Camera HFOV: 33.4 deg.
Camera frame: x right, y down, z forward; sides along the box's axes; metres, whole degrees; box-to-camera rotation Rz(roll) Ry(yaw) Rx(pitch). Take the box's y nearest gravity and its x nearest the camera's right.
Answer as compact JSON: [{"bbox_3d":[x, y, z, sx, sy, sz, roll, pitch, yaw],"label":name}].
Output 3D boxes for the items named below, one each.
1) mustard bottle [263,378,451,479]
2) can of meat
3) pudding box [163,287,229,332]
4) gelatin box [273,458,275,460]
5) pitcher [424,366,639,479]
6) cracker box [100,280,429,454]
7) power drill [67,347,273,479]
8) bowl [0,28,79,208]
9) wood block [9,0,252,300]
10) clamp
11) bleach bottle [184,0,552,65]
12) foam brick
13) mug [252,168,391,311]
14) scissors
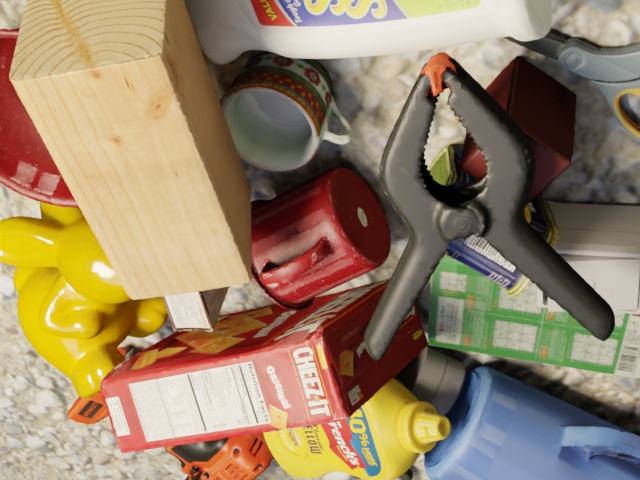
[{"bbox_3d":[0.032,0.157,0.904,0.192,0.058,0.096,-9,101,46],"label":"mustard bottle"},{"bbox_3d":[0.112,-0.016,0.744,0.084,0.102,0.057,30,110,-6],"label":"can of meat"},{"bbox_3d":[-0.100,0.004,0.843,0.039,0.090,0.113,1,133,16],"label":"pudding box"},{"bbox_3d":[-0.020,0.184,1.033,0.073,0.030,0.089,17,136,5],"label":"gelatin box"},{"bbox_3d":[0.220,0.202,0.901,0.242,0.145,0.149,28,102,-5],"label":"pitcher"},{"bbox_3d":[-0.044,0.097,0.859,0.214,0.164,0.072,-14,97,29],"label":"cracker box"},{"bbox_3d":[-0.154,0.198,1.059,0.187,0.057,0.185,35,137,-7],"label":"power drill"},{"bbox_3d":[-0.199,-0.101,0.801,0.162,0.055,0.162,10,135,10],"label":"bowl"},{"bbox_3d":[-0.110,-0.062,0.682,0.090,0.091,0.206,-8,140,7],"label":"wood block"},{"bbox_3d":[0.101,-0.014,0.669,0.165,0.036,0.210,-1,117,11],"label":"clamp"},{"bbox_3d":[0.009,-0.151,0.659,0.251,0.068,0.102,-8,91,27],"label":"bleach bottle"},{"bbox_3d":[0.131,-0.071,0.701,0.053,0.078,0.051,31,133,-12],"label":"foam brick"},{"bbox_3d":[-0.005,0.001,0.795,0.082,0.117,0.093,-26,99,30],"label":"mug"},{"bbox_3d":[0.180,-0.126,0.676,0.201,0.016,0.096,33,133,-14],"label":"scissors"}]
